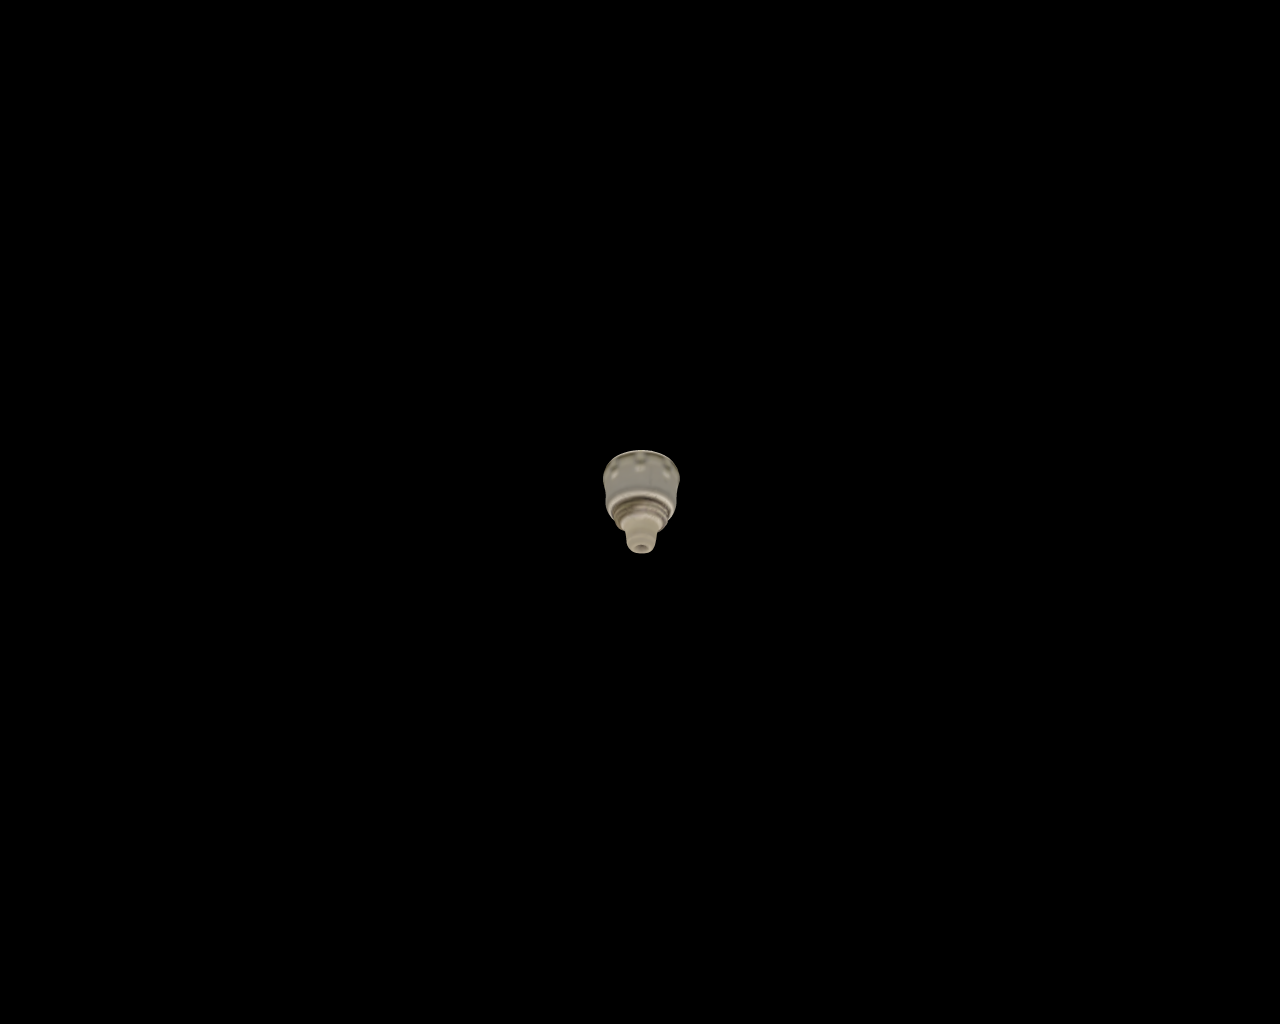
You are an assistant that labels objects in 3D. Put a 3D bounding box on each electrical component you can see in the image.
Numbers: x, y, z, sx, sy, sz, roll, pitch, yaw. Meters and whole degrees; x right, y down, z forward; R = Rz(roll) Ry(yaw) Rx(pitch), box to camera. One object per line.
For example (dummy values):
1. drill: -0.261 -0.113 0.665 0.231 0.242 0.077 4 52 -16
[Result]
1. electrical component: 0.001 -0.003 0.650 0.048 0.062 0.048 0 -35 0
